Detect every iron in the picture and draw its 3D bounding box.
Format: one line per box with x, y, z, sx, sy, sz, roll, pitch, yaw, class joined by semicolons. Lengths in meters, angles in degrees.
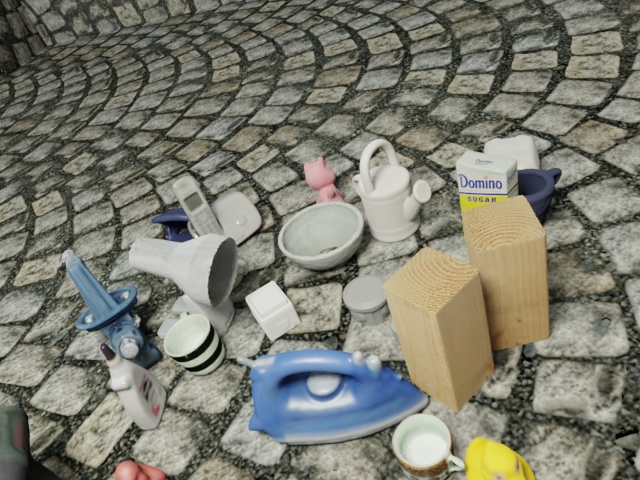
0.013;0.198;0.805;0.257;0.142;0.118;-9;39;14;iron

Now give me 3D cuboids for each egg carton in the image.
0.370;-0.145;1.115;0.107;0.069;0.150;-6;40;18;egg carton

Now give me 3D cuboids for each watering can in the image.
0.129;-0.098;1.066;0.172;0.194;0.101;2;43;26;watering can

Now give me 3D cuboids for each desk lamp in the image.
-0.224;0.081;0.993;0.202;0.214;0.118;-1;42;23;desk lamp

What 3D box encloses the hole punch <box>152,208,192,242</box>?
-0.305;-0.045;1.281;0.108;0.091;0.101;-4;41;20;hole punch

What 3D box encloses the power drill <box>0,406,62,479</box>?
-0.384;0.335;0.764;0.076;0.209;0.228;-33;40;-15;power drill

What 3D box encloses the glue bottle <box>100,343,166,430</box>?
-0.296;0.219;0.892;0.037;0.173;0.078;-15;38;7;glue bottle

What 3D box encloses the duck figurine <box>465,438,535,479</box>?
0.211;0.270;0.675;0.077;0.086;0.104;-27;38;-8;duck figurine

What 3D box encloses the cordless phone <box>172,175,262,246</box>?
-0.217;-0.070;1.194;0.148;0.185;0.093;-38;41;-21;cordless phone

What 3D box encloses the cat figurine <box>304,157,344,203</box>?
0.010;-0.116;1.203;0.067;0.118;0.127;-22;38;-2;cat figurine

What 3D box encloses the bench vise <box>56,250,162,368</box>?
-0.363;0.118;1.006;0.206;0.220;0.122;16;51;38;bench vise

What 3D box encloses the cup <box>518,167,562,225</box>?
0.374;-0.070;1.003;0.118;0.095;0.091;-28;39;-10;cup

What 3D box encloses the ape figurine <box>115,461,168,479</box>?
-0.254;0.341;0.793;0.078;0.092;0.076;-28;39;-9;ape figurine

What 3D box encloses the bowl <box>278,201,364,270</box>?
0.010;0.004;1.094;0.167;0.075;0.167;-12;39;10;bowl
